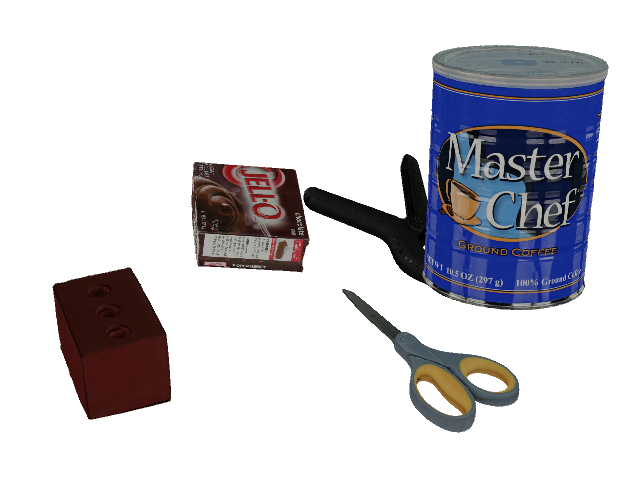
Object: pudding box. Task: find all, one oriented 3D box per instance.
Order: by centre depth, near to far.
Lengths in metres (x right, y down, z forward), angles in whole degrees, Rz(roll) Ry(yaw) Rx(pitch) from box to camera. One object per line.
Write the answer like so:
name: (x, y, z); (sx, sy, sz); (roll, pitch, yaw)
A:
pudding box: (-0.061, -0.021, 0.887); (0.090, 0.039, 0.113); (3, 36, -10)

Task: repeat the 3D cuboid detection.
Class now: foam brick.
foam brick: (-0.129, 0.063, 0.657); (0.052, 0.051, 0.078); (-12, 36, -22)

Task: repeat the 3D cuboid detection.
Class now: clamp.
clamp: (0.091, -0.010, 1.156); (0.164, 0.036, 0.210); (-16, 52, -31)

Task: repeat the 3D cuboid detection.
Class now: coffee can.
coffee can: (0.117, -0.042, 0.654); (0.103, 0.140, 0.103); (1, 20, 0)

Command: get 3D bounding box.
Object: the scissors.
scissors: (0.092, 0.088, 0.880); (0.096, 0.016, 0.202); (-6, 30, -15)
